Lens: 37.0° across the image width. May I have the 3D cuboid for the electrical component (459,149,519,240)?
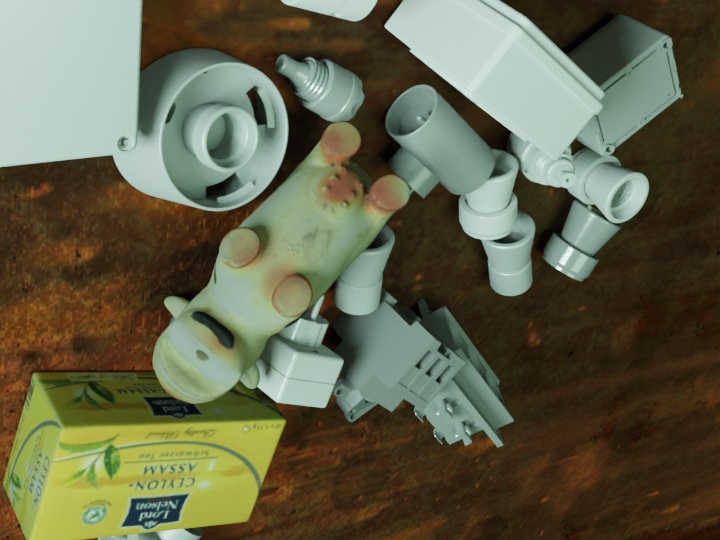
[{"bbox_3d":[0.097,-0.057,0.810,0.045,0.045,0.055,-23,132,-21],"label":"electrical component"}]

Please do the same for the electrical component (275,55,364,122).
[{"bbox_3d":[-0.028,-0.119,0.684,0.061,0.035,0.035,23,105,-40],"label":"electrical component"}]

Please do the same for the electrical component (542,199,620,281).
[{"bbox_3d":[0.183,-0.024,0.895,0.045,0.045,0.055,17,109,-42],"label":"electrical component"}]

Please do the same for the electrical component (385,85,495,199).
[{"bbox_3d":[0.045,-0.077,0.757,0.079,0.044,0.077,-48,131,5],"label":"electrical component"}]

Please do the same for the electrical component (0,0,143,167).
[{"bbox_3d":[-0.175,-0.114,0.566,0.109,0.056,0.108,-10,125,-30],"label":"electrical component"}]

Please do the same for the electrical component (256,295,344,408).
[{"bbox_3d":[-0.046,0.048,0.767,0.047,0.066,0.076,14,102,-43],"label":"electrical component"}]

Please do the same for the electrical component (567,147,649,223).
[{"bbox_3d":[0.197,-0.070,0.866,0.045,0.055,0.045,-19,129,-25],"label":"electrical component"}]

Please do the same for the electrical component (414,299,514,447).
[{"bbox_3d":[0.071,0.091,0.881,0.063,0.078,0.121,-27,136,12],"label":"electrical component"}]

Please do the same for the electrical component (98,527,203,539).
[{"bbox_3d":[-0.147,0.204,0.820,0.079,0.043,0.077,-49,135,3],"label":"electrical component"}]

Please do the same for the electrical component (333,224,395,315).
[{"bbox_3d":[0.000,0.000,0.784,0.044,0.044,0.065,-16,133,-27],"label":"electrical component"}]

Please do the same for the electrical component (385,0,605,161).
[{"bbox_3d":[0.088,-0.136,0.704,0.109,0.108,0.056,28,104,-44],"label":"electrical component"}]

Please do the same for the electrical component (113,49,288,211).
[{"bbox_3d":[-0.096,-0.084,0.656,0.099,0.064,0.099,-16,116,-35],"label":"electrical component"}]

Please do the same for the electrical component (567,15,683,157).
[{"bbox_3d":[0.182,-0.136,0.804,0.096,0.061,0.061,-38,135,-8],"label":"electrical component"}]

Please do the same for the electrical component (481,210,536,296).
[{"bbox_3d":[0.120,-0.011,0.863,0.044,0.044,0.065,-29,138,-16],"label":"electrical component"}]

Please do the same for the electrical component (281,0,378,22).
[{"bbox_3d":[-0.019,-0.178,0.635,0.047,0.055,0.055,1,119,-33],"label":"electrical component"}]

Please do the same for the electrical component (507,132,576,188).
[{"bbox_3d":[0.139,-0.083,0.804,0.040,0.078,0.040,-8,121,-13],"label":"electrical component"}]
